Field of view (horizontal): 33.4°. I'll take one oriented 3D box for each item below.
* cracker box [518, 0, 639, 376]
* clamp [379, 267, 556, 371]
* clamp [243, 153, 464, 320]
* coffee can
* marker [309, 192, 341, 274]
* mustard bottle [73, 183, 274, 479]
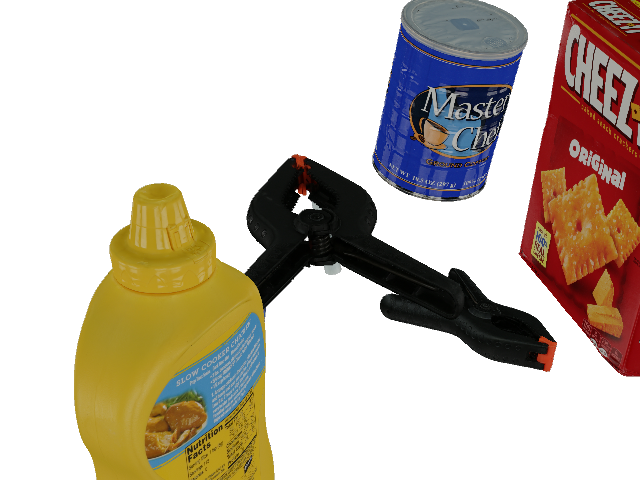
[{"bbox_3d":[0.214,-0.039,0.738,0.072,0.214,0.164,-7,34,-15],"label":"cracker box"},{"bbox_3d":[0.157,0.073,1.030,0.172,0.039,0.120,24,36,29],"label":"clamp"},{"bbox_3d":[0.009,0.000,0.752,0.164,0.036,0.210,-1,33,-1],"label":"clamp"},{"bbox_3d":[0.105,-0.119,0.891,0.102,0.140,0.103,7,36,-5],"label":"coffee can"},{"bbox_3d":[0.004,-0.018,1.171,0.020,0.121,0.020,-9,29,5],"label":"marker"},{"bbox_3d":[-0.060,0.065,0.448,0.058,0.192,0.096,18,35,29],"label":"mustard bottle"}]
